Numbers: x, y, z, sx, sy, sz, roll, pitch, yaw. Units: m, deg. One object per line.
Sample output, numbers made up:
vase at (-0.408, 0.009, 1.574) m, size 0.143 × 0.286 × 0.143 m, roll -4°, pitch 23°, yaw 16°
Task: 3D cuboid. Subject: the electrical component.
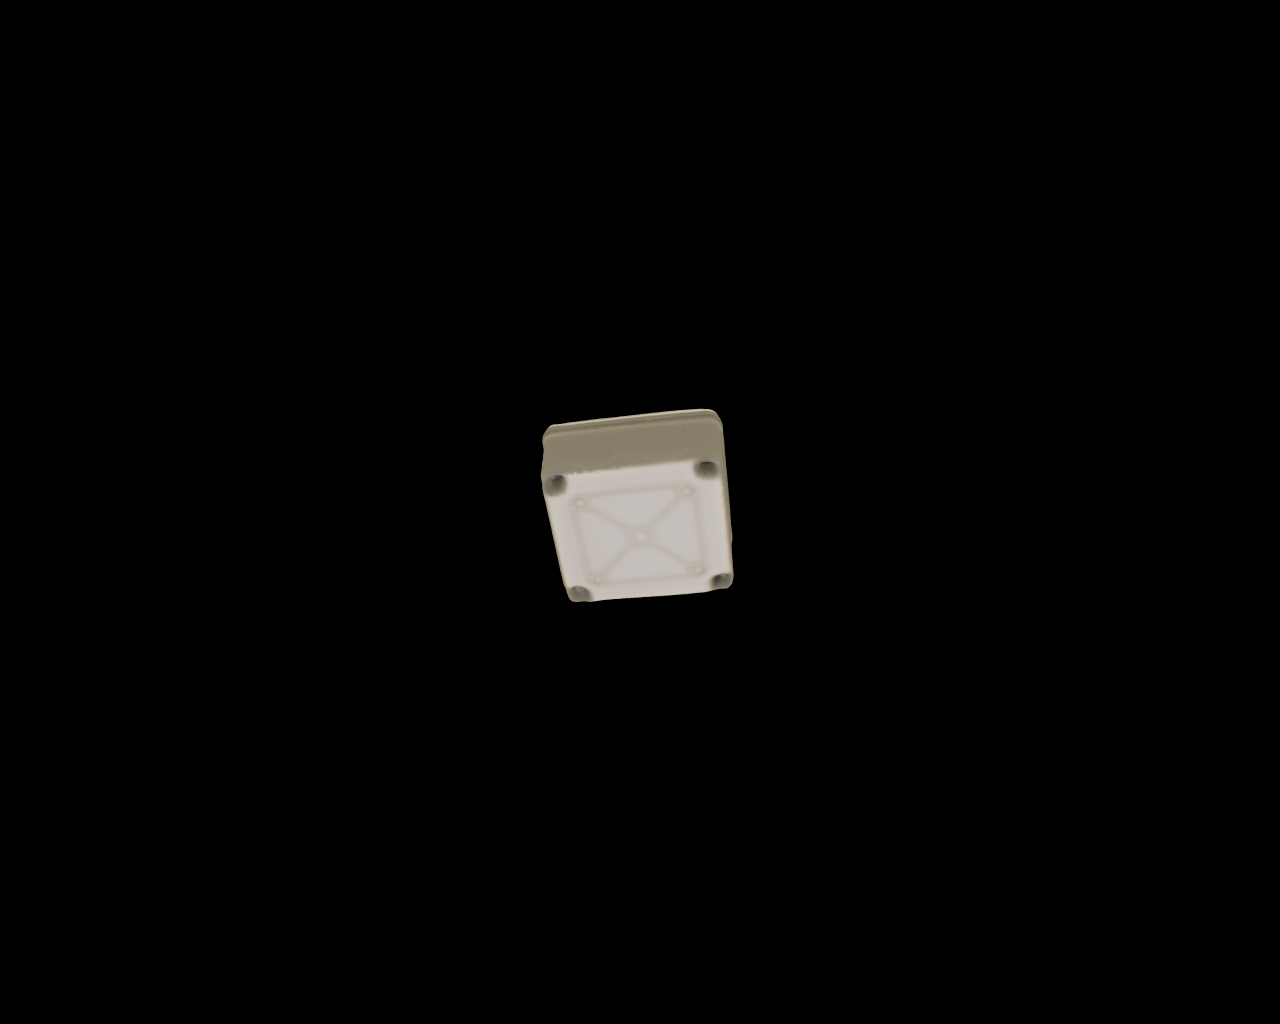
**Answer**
electrical component at (0.001, -0.003, 0.650) m, size 0.109 × 0.108 × 0.056 m, roll -5°, pitch 39°, yaw 5°
